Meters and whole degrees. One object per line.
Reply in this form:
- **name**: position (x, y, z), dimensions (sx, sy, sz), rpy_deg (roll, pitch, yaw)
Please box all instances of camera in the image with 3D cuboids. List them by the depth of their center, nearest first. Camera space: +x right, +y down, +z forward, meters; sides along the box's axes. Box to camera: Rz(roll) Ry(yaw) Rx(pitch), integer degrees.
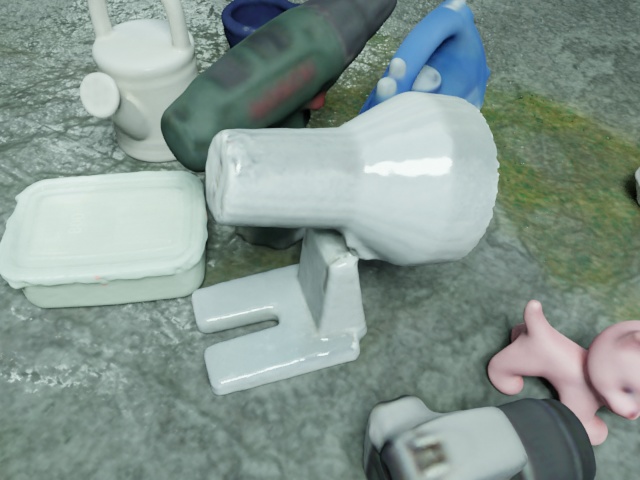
- **camera**: position (0.109, 0.156, 0.356), dimensions (0.137, 0.101, 0.143), rpy_deg (-12, 50, -13)

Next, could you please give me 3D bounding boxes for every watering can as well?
- **watering can**: position (-0.174, -0.176, 0.572), dimensions (0.101, 0.194, 0.172), rpy_deg (-5, 49, -6)

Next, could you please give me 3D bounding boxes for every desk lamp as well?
- **desk lamp**: position (0.004, 0.001, 0.411), dimensions (0.203, 0.214, 0.117), rpy_deg (-14, 51, -14)

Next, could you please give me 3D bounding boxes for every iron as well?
- **iron**: position (0.101, -0.167, 0.611), dimensions (0.118, 0.141, 0.259), rpy_deg (26, 52, 19)

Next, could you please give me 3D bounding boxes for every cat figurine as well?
- **cat figurine**: position (0.199, 0.085, 0.411), dimensions (0.127, 0.118, 0.067), rpy_deg (29, 54, 21)

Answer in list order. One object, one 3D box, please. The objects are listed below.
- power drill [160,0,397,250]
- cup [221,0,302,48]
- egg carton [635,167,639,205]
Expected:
- **power drill**: position (-0.025, -0.100, 0.502), dimensions (0.075, 0.208, 0.230), rpy_deg (37, 57, 27)
- **cup**: position (-0.058, -0.238, 0.697), dimensions (0.118, 0.095, 0.091), rpy_deg (-20, 52, -19)
- **egg carton**: position (0.386, -0.033, 0.556), dimensions (0.107, 0.069, 0.150), rpy_deg (-17, 52, -17)
